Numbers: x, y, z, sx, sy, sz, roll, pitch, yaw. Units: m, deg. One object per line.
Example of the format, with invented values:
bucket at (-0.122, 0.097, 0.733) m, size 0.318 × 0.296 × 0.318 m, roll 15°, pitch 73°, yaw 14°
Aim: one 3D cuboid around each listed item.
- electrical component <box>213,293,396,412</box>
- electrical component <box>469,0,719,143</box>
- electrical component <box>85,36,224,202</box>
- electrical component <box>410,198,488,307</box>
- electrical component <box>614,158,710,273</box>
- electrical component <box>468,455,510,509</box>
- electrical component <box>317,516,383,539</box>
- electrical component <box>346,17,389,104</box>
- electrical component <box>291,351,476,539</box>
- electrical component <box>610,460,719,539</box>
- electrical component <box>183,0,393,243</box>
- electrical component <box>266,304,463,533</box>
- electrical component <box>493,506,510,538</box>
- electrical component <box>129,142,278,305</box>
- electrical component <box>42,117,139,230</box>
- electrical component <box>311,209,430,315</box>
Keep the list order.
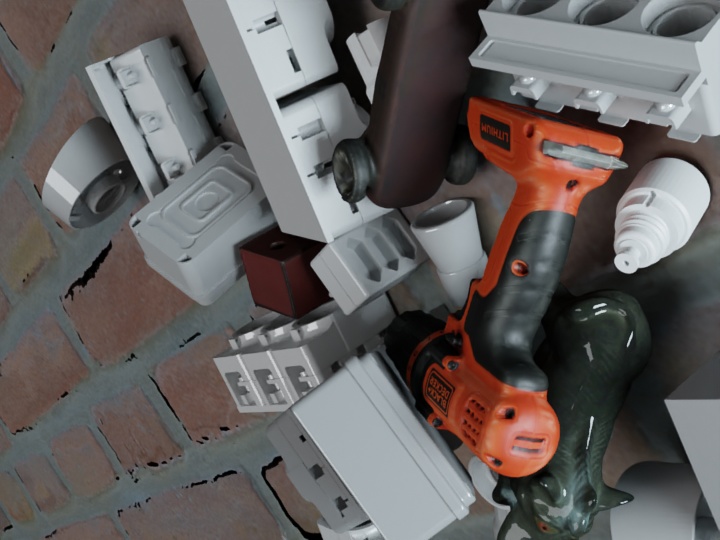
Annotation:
electrical component at (-0.042, 0.064, 0.865) m, size 0.150 × 0.089 × 0.061 m, roll -12°, pitch 106°, yaw 55°
electrical component at (0.127, -0.109, 0.527) m, size 0.121 × 0.078 × 0.063 m, roll 22°, pitch 154°, yaw 42°
electrical component at (-0.164, -0.125, 0.892) m, size 0.063 × 0.079 × 0.121 m, roll -16°, pitch 104°, yaw 33°
electrical component at (0.065, -0.009, 0.711) m, size 0.044 × 0.044 × 0.065 m, roll 3°, pitch 123°, yaw 52°
electrical component at (0.152, -0.026, 0.557) m, size 0.040 × 0.078 × 0.040 m, roll 22°, pitch 137°, yaw 23°
electrical component at (0.110, 0.134, 0.754) m, size 0.045 × 0.055 × 0.045 m, roll 32°, pitch 139°, yaw 34°
electrical component at (0.009, 0.242, 0.976) m, size 0.089 × 0.050 × 0.055 m, roll 8°, pitch 122°, yaw 50°
electrical component at (0.017, -0.130, 0.678) m, size 0.040 × 0.040 × 0.046 m, roll -30°, pitch 85°, yaw 57°
electrical component at (0.016, 0.106, 0.649) m, size 0.108 × 0.056 × 0.109 m, roll 53°, pitch -179°, yaw 6°
electrical component at (0.198, 0.160, 0.626) m, size 0.064 × 0.099 × 0.099 m, roll -16°, pitch 103°, yaw 49°
electrical component at (-0.047, -0.119, 0.723) m, size 0.186 × 0.060 × 0.105 m, roll 68°, pitch 164°, yaw -14°
electrical component at (0.020, 0.104, 0.760) m, size 0.089 × 0.150 × 0.061 m, roll 54°, pitch 147°, yaw 6°
electrical component at (0.117, 0.176, 0.795) m, size 0.040 × 0.040 × 0.046 m, roll 16°, pitch 122°, yaw 46°
electrical component at (-0.113, -0.036, 0.849) m, size 0.078 × 0.113 × 0.057 m, roll 34°, pitch 156°, yaw 33°
electrical component at (-0.256, -0.089, 1.017) m, size 0.064 × 0.099 × 0.099 m, roll 43°, pitch 144°, yaw 11°
electrical component at (0.000, 0.000, 0.779) m, size 0.047 × 0.066 × 0.077 m, roll 54°, pitch 147°, yaw 6°
